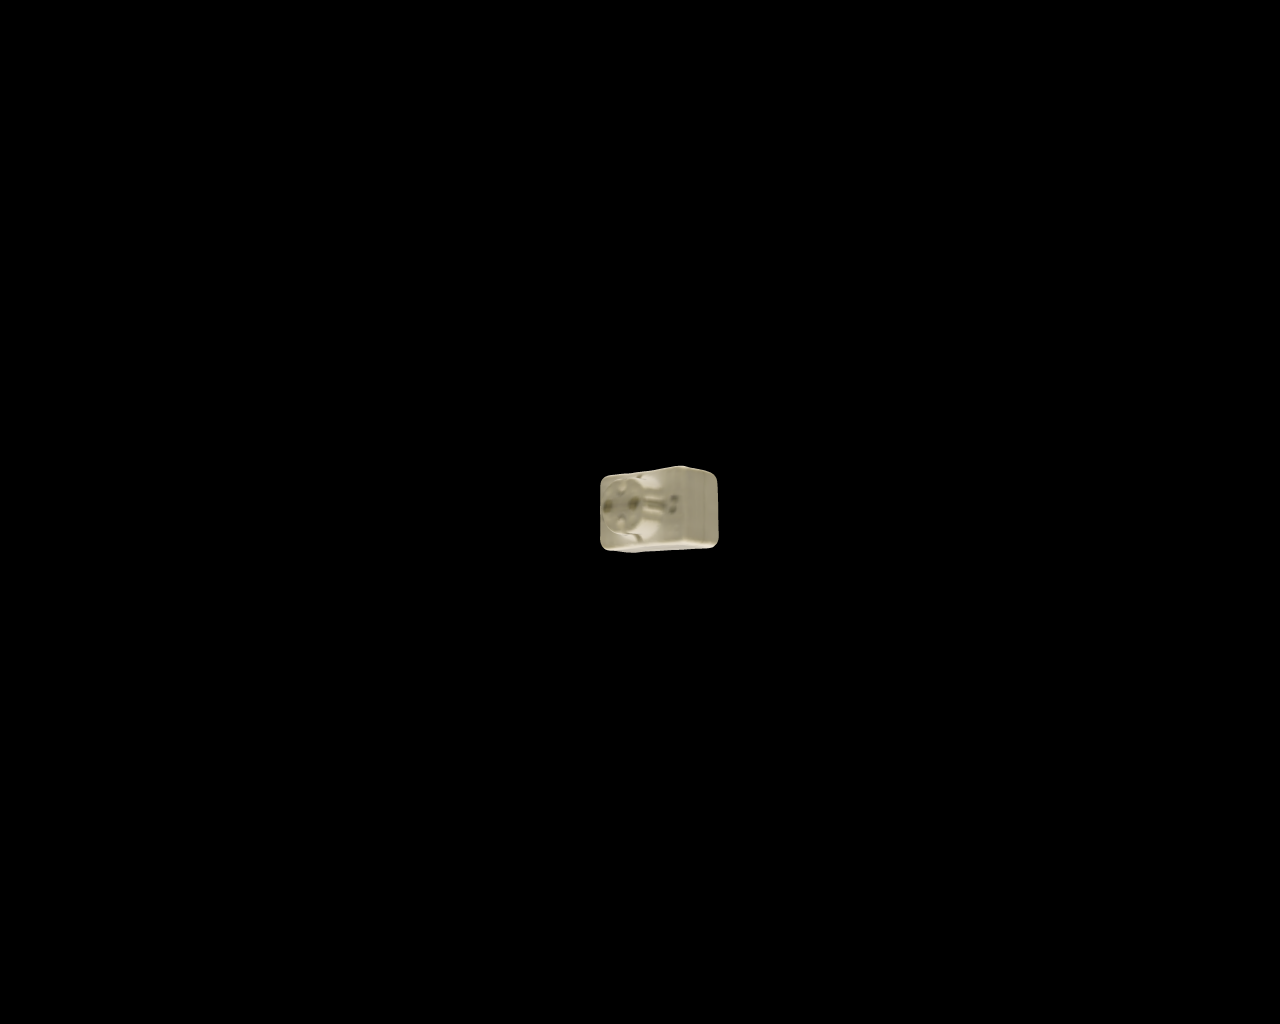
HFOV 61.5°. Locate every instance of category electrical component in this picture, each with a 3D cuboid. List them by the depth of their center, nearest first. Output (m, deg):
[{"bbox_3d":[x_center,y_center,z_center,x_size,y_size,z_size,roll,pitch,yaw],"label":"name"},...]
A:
[{"bbox_3d":[0.001,-0.003,0.650,0.065,0.047,0.077,-5,-9,36],"label":"electrical component"}]
